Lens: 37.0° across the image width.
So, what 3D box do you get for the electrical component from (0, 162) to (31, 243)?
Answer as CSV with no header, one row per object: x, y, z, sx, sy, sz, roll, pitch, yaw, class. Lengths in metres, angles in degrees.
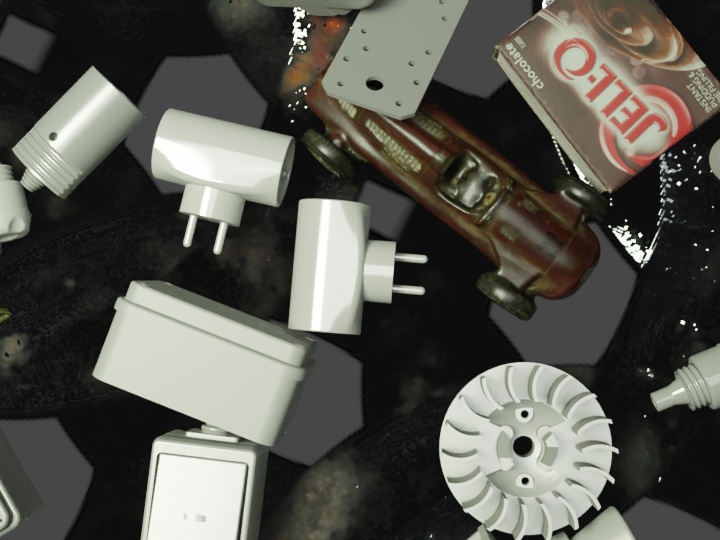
-0.223,-0.049,0.656,0.035,0.035,0.061,-14,84,2,electrical component

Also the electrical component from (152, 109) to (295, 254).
-0.086,-0.050,0.645,0.077,0.043,0.079,13,87,3,electrical component

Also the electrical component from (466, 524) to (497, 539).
0.109,0.240,0.590,0.060,0.105,0.186,-40,86,0,electrical component

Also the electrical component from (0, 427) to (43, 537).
-0.265,0.126,0.637,0.109,0.056,0.108,-31,86,0,electrical component

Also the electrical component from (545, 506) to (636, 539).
0.133,0.169,0.623,0.055,0.045,0.045,-27,86,1,electrical component

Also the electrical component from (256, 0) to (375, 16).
-0.032,-0.185,0.630,0.095,0.059,0.053,12,87,36,electrical component

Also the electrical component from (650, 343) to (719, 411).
0.201,0.066,0.632,0.061,0.035,0.035,-23,86,4,electrical component

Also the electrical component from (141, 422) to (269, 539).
-0.090,0.132,0.627,0.062,0.061,0.096,6,87,3,electrical component

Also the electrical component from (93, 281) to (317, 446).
-0.086,0.051,0.623,0.113,0.078,0.057,21,91,3,electrical component

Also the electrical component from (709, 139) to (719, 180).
0.257,-0.052,0.623,0.054,0.059,0.095,-42,86,0,electrical component

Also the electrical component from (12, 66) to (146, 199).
-0.174,-0.079,0.651,0.043,0.043,0.081,44,90,4,electrical component

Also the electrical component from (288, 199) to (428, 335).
0.000,0.000,0.638,0.079,0.044,0.077,5,87,3,electrical component
